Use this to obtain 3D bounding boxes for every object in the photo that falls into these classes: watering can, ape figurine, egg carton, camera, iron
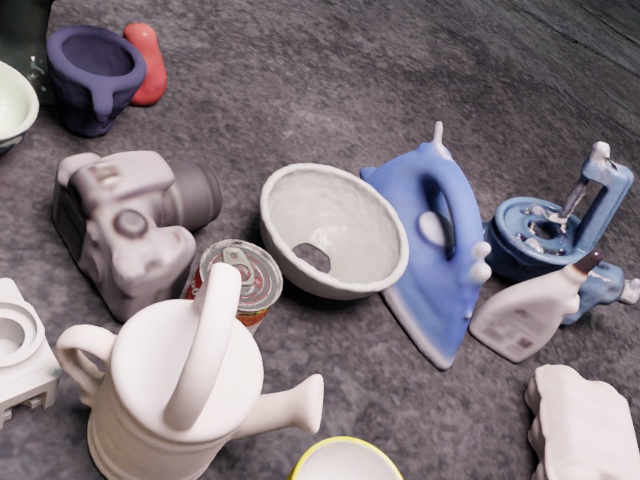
[{"bbox_3d":[-0.082,0.091,0.384,0.173,0.194,0.100,4,51,-28],"label":"watering can"},{"bbox_3d":[-0.205,-0.202,0.641,0.076,0.092,0.078,33,43,-2],"label":"ape figurine"},{"bbox_3d":[0.266,0.205,0.587,0.107,0.069,0.150,24,44,-11],"label":"egg carton"},{"bbox_3d":[-0.147,-0.023,0.513,0.137,0.100,0.143,-22,66,-42],"label":"camera"},{"bbox_3d":[0.132,-0.004,0.636,0.119,0.141,0.258,5,50,-28],"label":"iron"}]

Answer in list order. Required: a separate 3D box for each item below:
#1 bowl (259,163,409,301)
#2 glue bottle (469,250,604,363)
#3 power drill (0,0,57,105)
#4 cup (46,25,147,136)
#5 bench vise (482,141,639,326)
[{"bbox_3d":[0.006,0.002,0.603,0.168,0.074,0.167,17,46,-18],"label":"bowl"},{"bbox_3d":[0.239,0.066,0.617,0.078,0.173,0.037,34,43,0],"label":"glue bottle"},{"bbox_3d":[-0.264,-0.242,0.556,0.229,0.208,0.076,34,43,-1],"label":"power drill"},{"bbox_3d":[-0.226,-0.142,0.573,0.092,0.095,0.117,1,52,-31],"label":"cup"},{"bbox_3d":[0.312,-0.010,0.695,0.208,0.219,0.121,21,44,-14],"label":"bench vise"}]
